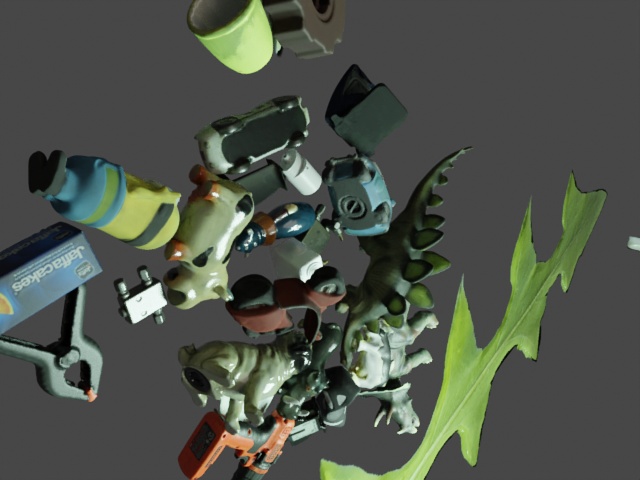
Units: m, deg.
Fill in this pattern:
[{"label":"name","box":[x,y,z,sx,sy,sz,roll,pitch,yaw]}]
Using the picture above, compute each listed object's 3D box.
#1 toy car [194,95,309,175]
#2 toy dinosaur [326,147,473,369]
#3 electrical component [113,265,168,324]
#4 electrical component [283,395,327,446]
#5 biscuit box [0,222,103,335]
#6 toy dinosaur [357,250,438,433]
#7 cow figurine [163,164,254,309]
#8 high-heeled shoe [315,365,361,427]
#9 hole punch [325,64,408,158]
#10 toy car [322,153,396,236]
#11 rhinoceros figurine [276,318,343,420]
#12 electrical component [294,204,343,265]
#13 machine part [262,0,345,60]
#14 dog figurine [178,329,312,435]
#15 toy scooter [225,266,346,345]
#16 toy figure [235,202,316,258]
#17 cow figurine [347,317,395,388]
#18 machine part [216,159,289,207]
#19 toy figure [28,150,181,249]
[{"label":"toy car","box":[-0.090,-0.155,0.781,0.202,0.056,0.073,-34,122,-39]},{"label":"toy dinosaur","box":[0.142,0.029,1.016,0.105,0.199,0.471,19,91,-54]},{"label":"electrical component","box":[-0.241,0.083,0.725,0.063,0.021,0.093,-34,130,-36]},{"label":"electrical component","box":[-0.052,0.354,1.031,0.119,0.048,0.074,-22,125,-4]},{"label":"biscuit box","box":[-0.340,0.056,0.568,0.203,0.059,0.062,-38,131,-34]},{"label":"toy dinosaur","box":[0.158,0.225,1.187,0.192,0.131,0.404,-21,114,-44]},{"label":"cow figurine","box":[-0.155,0.008,0.741,0.127,0.086,0.194,21,104,-40]},{"label":"high-heeled shoe","box":[0.050,0.325,1.068,0.086,0.145,0.248,-48,134,-25]},{"label":"hole punch","box":[0.071,-0.224,0.931,0.116,0.092,0.142,-42,145,13]},{"label":"toy car","box":[0.072,-0.092,0.971,0.103,0.109,0.161,-58,133,-49]},{"label":"rhinoceros figurine","box":[-0.024,0.231,0.970,0.190,0.112,0.073,-57,145,-29]},{"label":"electrical component","box":[-0.003,-0.002,0.952,0.102,0.045,0.078,-54,140,-20]},{"label":"machine part","box":[-0.017,-0.344,0.748,0.179,0.056,0.179,2,90,-65]},{"label":"dog figurine","box":[-0.113,0.184,0.859,0.172,0.121,0.190,54,42,-13]},{"label":"toy scooter","box":[-0.049,0.112,0.830,0.184,0.075,0.135,-9,128,-7]},{"label":"toy figure","box":[-0.076,-0.019,0.851,0.154,0.058,0.064,-21,115,-38]},{"label":"cow figurine","box":[0.112,0.218,1.094,0.098,0.068,0.167,8,99,-9]},{"label":"machine part","box":[-0.111,-0.076,0.799,0.139,0.039,0.084,-29,121,-32]},{"label":"toy figure","box":[-0.245,-0.045,0.625,0.180,0.082,0.089,19,101,-55]}]
